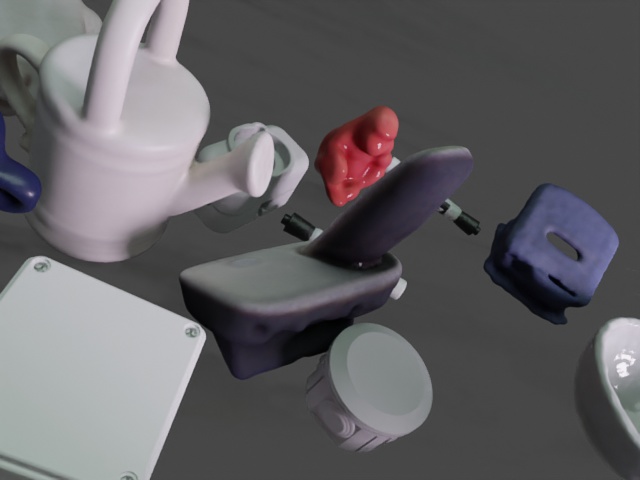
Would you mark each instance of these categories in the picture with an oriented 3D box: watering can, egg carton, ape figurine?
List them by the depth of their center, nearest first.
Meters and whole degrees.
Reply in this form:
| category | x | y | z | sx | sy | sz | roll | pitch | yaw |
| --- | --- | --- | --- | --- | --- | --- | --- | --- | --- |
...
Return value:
| category | x | y | z | sx | sy | sz | roll | pitch | yaw |
| --- | --- | --- | --- | --- | --- | --- | --- | --- | --- |
| watering can | -0.113 | -0.078 | 0.356 | 0.173 | 0.194 | 0.101 | 13 | 48 | -24 |
| egg carton | -0.232 | -0.140 | 0.422 | 0.151 | 0.069 | 0.107 | 2 | 53 | -32 |
| ape figurine | 0.040 | -0.086 | 0.538 | 0.078 | 0.092 | 0.076 | 7 | 51 | -29 |

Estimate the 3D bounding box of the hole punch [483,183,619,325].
| category | x | y | z | sx | sy | sz | roll | pitch | yaw |
| --- | --- | --- | --- | --- | --- | --- | --- | --- | --- |
| hole punch | 0.237 | 0.014 | 0.582 | 0.108 | 0.091 | 0.101 | 37 | 43 | 0 |

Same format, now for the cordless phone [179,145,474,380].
| category | x | y | z | sx | sy | sz | roll | pitch | yaw |
| --- | --- | --- | --- | --- | --- | --- | --- | --- | --- |
| cordless phone | 0.003 | 0.001 | 0.370 | 0.148 | 0.185 | 0.094 | -16 | 64 | -41 |

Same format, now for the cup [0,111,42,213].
| category | x | y | z | sx | sy | sz | roll | pitch | yaw |
| --- | --- | --- | --- | --- | --- | --- | --- | --- | --- |
| cup | -0.216 | -0.031 | 0.320 | 0.118 | 0.095 | 0.092 | 27 | 44 | -11 |

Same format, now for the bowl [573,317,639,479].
| category | x | y | z | sx | sy | sz | roll | pitch | yaw |
| --- | --- | --- | --- | --- | --- | --- | --- | --- | --- |
| bowl | 0.282 | 0.156 | 0.501 | 0.168 | 0.074 | 0.167 | 18 | 46 | -20 |
